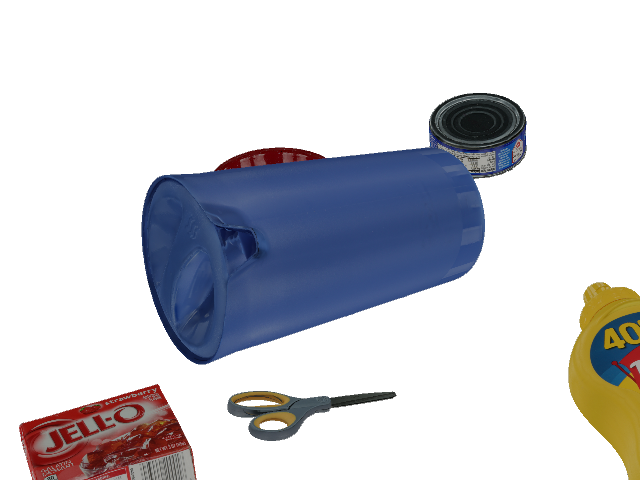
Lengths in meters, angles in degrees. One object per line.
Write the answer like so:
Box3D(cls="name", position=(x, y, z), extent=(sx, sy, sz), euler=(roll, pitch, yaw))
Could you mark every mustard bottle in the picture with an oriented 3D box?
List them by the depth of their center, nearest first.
Box3D(cls="mustard bottle", position=(0.195, 0.086, 0.602), extent=(0.096, 0.058, 0.192), euler=(-10, 35, -8))

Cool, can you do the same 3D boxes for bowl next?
Box3D(cls="bowl", position=(-0.056, -0.055, 1.328), extent=(0.162, 0.055, 0.162), euler=(-1, 33, 1))

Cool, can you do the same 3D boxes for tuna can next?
Box3D(cls="tuna can", position=(0.138, -0.094, 0.939), extent=(0.086, 0.034, 0.086), euler=(-5, 41, 4))

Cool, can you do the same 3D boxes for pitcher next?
Box3D(cls="pitcher", position=(-0.006, 0.002, 0.801), extent=(0.242, 0.145, 0.149), euler=(-12, 37, -31))

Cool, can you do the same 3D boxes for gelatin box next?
Box3D(cls="gelatin box", position=(-0.126, 0.124, 0.627), extent=(0.089, 0.030, 0.073), euler=(-14, 27, -18))

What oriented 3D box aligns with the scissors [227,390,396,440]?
Box3D(cls="scissors", position=(-0.003, 0.194, 1.194), extent=(0.201, 0.016, 0.096), euler=(3, 23, -11))
